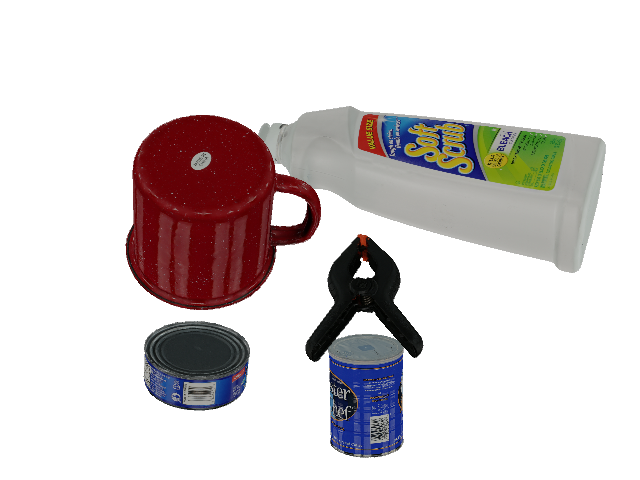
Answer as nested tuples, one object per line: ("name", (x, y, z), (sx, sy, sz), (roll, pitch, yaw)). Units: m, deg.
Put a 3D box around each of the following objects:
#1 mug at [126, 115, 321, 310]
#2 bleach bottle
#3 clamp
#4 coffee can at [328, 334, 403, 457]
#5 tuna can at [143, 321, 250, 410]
("mug", (-0.057, -0.019, 0.634), (0.117, 0.093, 0.081), (4, -38, -5))
("bleach bottle", (0.071, -0.048, 0.772), (0.251, 0.068, 0.102), (11, 43, 17))
("clamp", (0.056, 0.064, 1.144), (0.120, 0.171, 0.039), (7, -41, 7))
("coffee can", (0.063, 0.211, 1.463), (0.103, 0.140, 0.103), (-1, 15, 0))
("tuna can", (-0.101, 0.102, 0.871), (0.086, 0.034, 0.086), (5, 26, -3))
